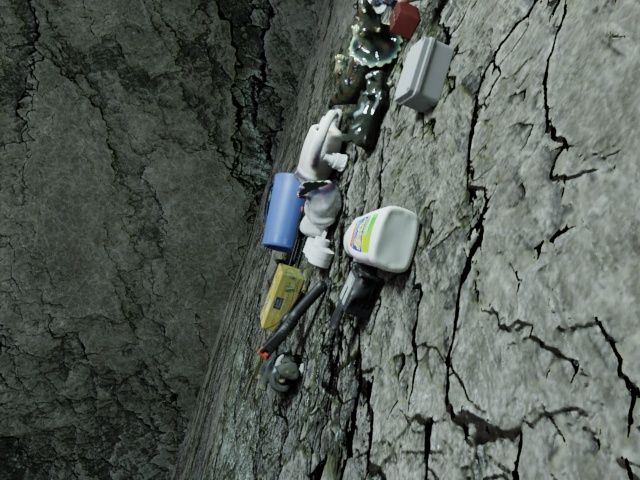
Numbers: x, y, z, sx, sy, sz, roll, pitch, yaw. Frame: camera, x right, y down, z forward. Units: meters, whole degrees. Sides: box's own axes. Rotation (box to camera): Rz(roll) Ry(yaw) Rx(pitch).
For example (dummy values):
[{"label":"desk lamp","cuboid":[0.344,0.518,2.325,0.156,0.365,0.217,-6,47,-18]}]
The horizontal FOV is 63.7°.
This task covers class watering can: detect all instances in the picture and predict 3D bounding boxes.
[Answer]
[{"label":"watering can","cuboid":[0.013,-0.276,1.511,0.353,0.104,0.221,-64,-6,-69]}]

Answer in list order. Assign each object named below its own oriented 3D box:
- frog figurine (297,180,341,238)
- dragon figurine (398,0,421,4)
[{"label":"frog figurine","cuboid":[0.004,-0.065,1.299,0.139,0.123,0.157,-128,21,-65]},{"label":"dragon figurine","cuboid":[0.273,-0.596,0.918,0.403,0.122,0.248,-53,13,30]}]
